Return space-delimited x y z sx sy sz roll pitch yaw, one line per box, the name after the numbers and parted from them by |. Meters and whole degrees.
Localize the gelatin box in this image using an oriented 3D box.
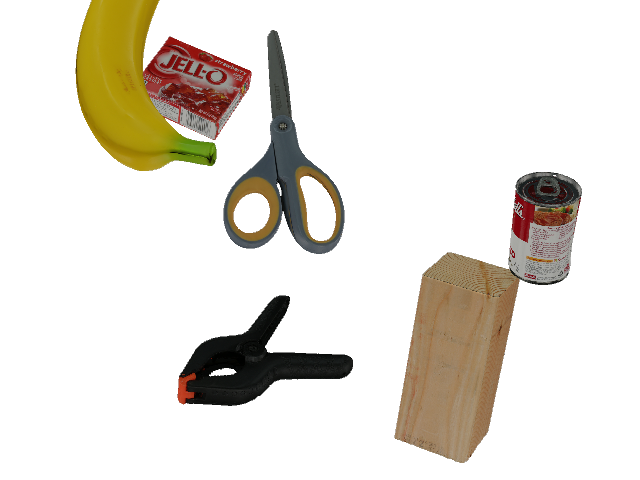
-0.120 -0.143 0.995 0.089 0.073 0.030 25 -33 7 | gelatin box

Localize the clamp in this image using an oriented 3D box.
-0.067 0.108 1.037 0.171 0.039 0.120 -11 35 -27 | clamp

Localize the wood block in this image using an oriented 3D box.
0.154 0.131 1.206 0.090 0.206 0.090 17 23 22 | wood block

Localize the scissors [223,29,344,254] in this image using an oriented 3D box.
-0.044 -0.072 0.802 0.096 0.202 0.016 -18 -27 -11 | scissors

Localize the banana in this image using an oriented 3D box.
-0.106 -0.105 0.611 0.069 0.198 0.037 -9 -37 -8 | banana

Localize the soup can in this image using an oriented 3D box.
0.237 -0.013 1.132 0.068 0.102 0.068 -1 34 0 | soup can
